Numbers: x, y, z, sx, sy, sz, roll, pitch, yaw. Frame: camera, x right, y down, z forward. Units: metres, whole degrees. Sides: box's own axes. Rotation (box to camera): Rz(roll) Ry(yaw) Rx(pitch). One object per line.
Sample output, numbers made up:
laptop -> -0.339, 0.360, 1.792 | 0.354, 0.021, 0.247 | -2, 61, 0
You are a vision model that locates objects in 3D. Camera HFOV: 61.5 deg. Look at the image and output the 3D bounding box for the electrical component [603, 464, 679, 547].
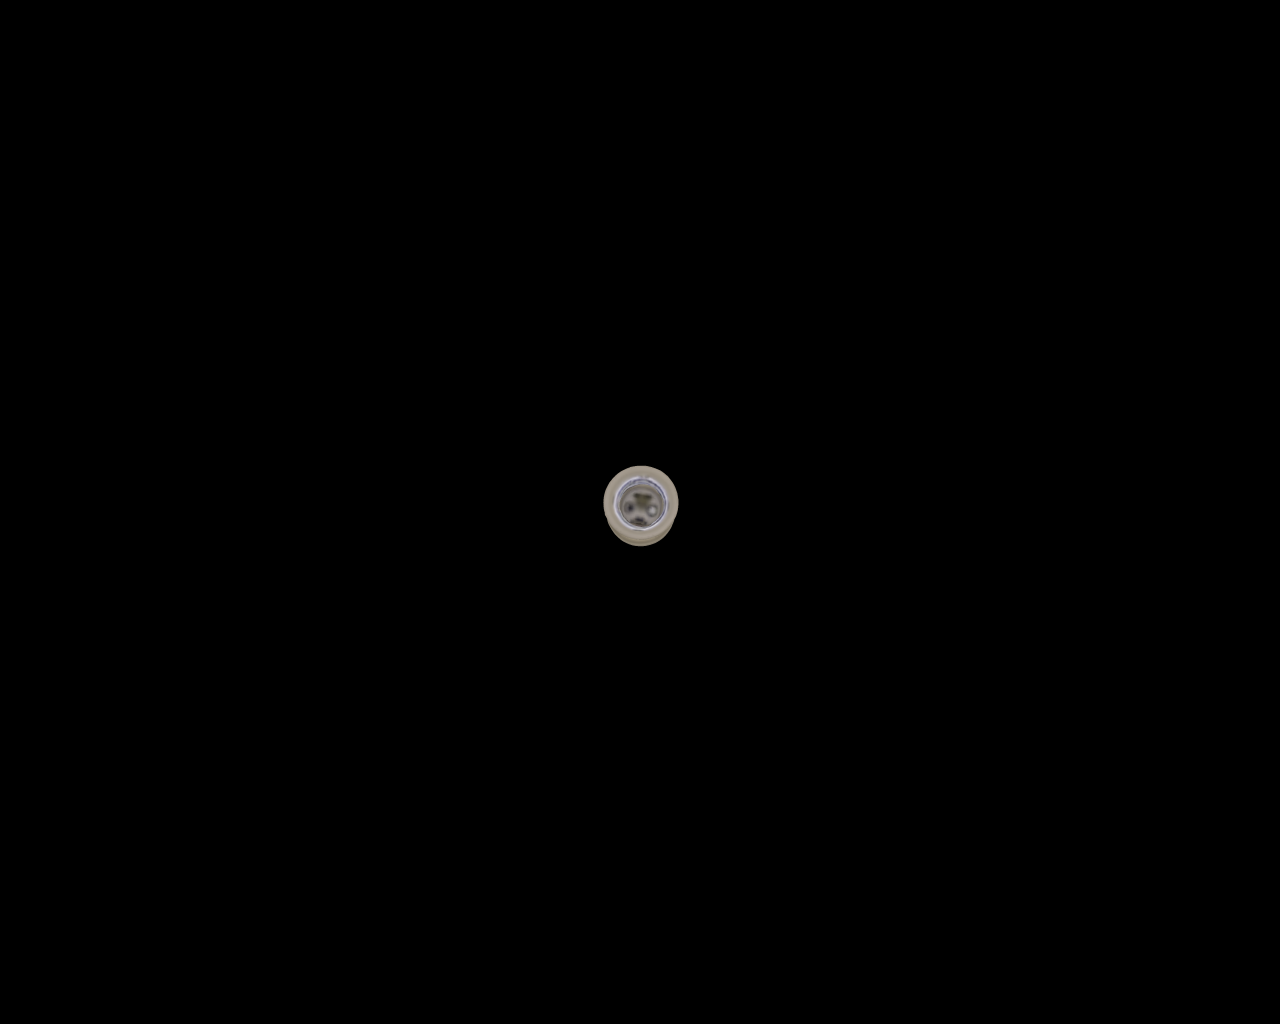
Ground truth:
electrical component -> 0.001, -0.003, 0.650 | 0.045, 0.045, 0.055 | 0, -7, 0
